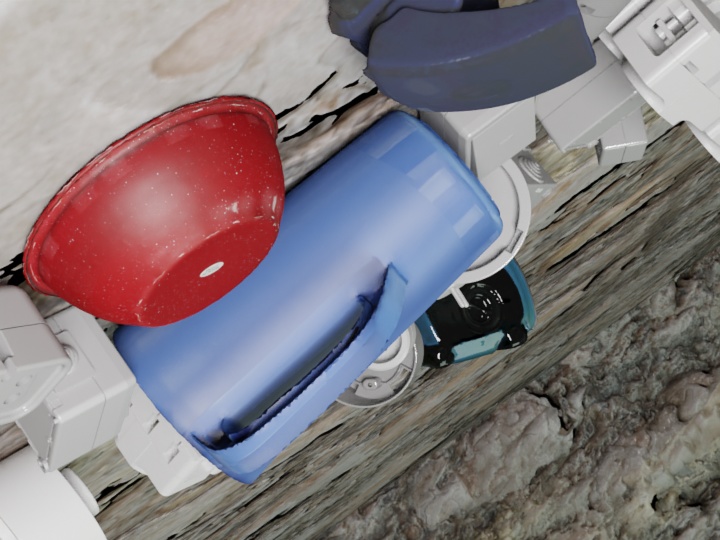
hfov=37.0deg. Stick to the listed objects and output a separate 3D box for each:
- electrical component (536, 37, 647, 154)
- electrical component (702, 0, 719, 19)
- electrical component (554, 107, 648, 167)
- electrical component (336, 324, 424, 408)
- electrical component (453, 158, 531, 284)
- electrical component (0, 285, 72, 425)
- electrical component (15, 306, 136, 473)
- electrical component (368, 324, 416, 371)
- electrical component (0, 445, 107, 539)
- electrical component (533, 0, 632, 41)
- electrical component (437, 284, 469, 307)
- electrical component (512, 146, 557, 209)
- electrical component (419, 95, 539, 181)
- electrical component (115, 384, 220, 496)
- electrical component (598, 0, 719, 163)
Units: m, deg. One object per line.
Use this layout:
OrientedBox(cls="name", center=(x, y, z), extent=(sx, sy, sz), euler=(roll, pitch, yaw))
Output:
OrientedBox(cls="electrical component", center=(0.182, -0.139, 0.862), extent=(0.096, 0.061, 0.062), euler=(-39, 167, 34))
OrientedBox(cls="electrical component", center=(0.260, -0.218, 0.813), extent=(0.138, 0.052, 0.074), euler=(-46, 163, 26))
OrientedBox(cls="electrical component", center=(0.206, -0.128, 0.945), extent=(0.077, 0.065, 0.047), euler=(-10, 166, 6))
OrientedBox(cls="electrical component", center=(0.009, 0.079, 1.028), extent=(0.099, 0.099, 0.064), euler=(-44, 170, 20))
OrientedBox(cls="electrical component", center=(0.076, -0.043, 0.811), extent=(0.108, 0.108, 0.060), euler=(-40, 171, 8))
OrientedBox(cls="electrical component", center=(-0.196, 0.042, 0.518), extent=(0.054, 0.059, 0.095), euler=(-45, 163, 24))
OrientedBox(cls="electrical component", center=(-0.172, 0.066, 0.639), extent=(0.061, 0.061, 0.096), euler=(-28, 162, -33))
OrientedBox(cls="electrical component", center=(-0.019, 0.064, 0.925), extent=(0.138, 0.052, 0.074), euler=(-13, -177, 12))
OrientedBox(cls="electrical component", center=(-0.222, 0.175, 0.765), extent=(0.060, 0.108, 0.108), euler=(-37, 166, -27))
OrientedBox(cls="electrical component", center=(0.140, -0.174, 0.665), extent=(0.055, 0.055, 0.047), euler=(-28, 166, -32))
OrientedBox(cls="electrical component", center=(0.073, 0.000, 0.962), extent=(0.044, 0.079, 0.077), euler=(-34, 170, 12))
OrientedBox(cls="electrical component", center=(0.117, -0.063, 0.945), extent=(0.099, 0.048, 0.100), euler=(-45, 163, 24))
OrientedBox(cls="electrical component", center=(0.080, -0.107, 0.708), extent=(0.062, 0.061, 0.096), euler=(-37, 165, -5))
OrientedBox(cls="electrical component", center=(-0.113, 0.103, 0.828), extent=(0.061, 0.089, 0.150), euler=(-48, 162, 31))
OrientedBox(cls="electrical component", center=(0.234, -0.144, 0.755), extent=(0.060, 0.105, 0.186), euler=(-41, 143, 24))
